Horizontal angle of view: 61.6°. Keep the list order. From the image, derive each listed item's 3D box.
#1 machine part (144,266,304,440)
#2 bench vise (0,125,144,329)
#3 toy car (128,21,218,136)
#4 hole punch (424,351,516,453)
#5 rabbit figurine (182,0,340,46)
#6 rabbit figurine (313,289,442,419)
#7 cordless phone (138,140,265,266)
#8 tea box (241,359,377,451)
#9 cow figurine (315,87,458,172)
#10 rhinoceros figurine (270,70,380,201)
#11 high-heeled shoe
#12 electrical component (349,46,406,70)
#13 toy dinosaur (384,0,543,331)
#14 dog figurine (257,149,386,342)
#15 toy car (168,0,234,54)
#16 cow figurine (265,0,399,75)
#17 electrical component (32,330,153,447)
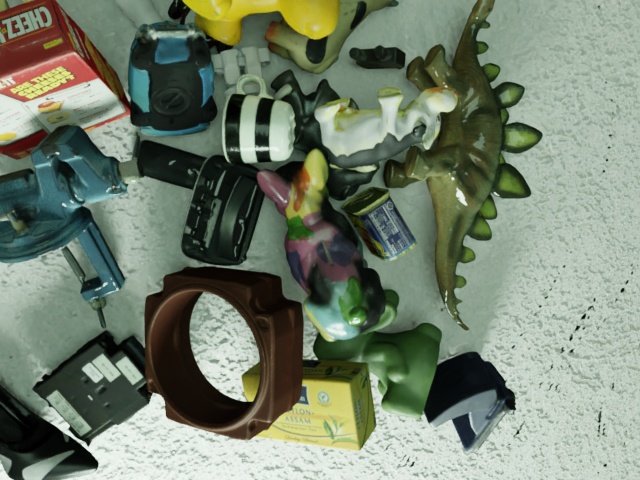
[{"bbox_3d":[-0.127,0.140,0.690,0.201,0.087,0.201,5,97,26],"label":"machine part"},{"bbox_3d":[-0.305,-0.015,0.673,0.224,0.129,0.240,-21,122,-9],"label":"bench vise"},{"bbox_3d":[-0.189,-0.211,0.668,0.109,0.161,0.103,-10,57,-17],"label":"toy car"},{"bbox_3d":[0.208,0.225,0.789,0.092,0.142,0.115,31,103,-8],"label":"hole punch"},{"bbox_3d":[-0.053,-0.295,0.628,0.173,0.122,0.162,22,77,7],"label":"rabbit figurine"},{"bbox_3d":[0.078,0.154,0.763,0.170,0.121,0.159,17,101,3],"label":"rabbit figurine"},{"bbox_3d":[-0.173,-0.051,0.720,0.184,0.089,0.146,17,95,0],"label":"cordless phone"},{"bbox_3d":[-0.016,0.219,0.734,0.170,0.068,0.098,-5,100,29],"label":"tea box"},{"bbox_3d":[0.085,-0.133,0.655,0.167,0.068,0.098,-5,110,17],"label":"cow figurine"},{"bbox_3d":[0.004,-0.147,0.736,0.112,0.073,0.190,-29,103,6],"label":"rhinoceros figurine"},{"bbox_3d":[-0.399,0.217,0.693,0.249,0.086,0.145,11,108,3],"label":"high-heeled shoe"},{"bbox_3d":[0.081,-0.247,0.734,0.063,0.094,0.021,7,100,27],"label":"electrical component"},{"bbox_3d":[0.200,-0.102,0.757,0.198,0.105,0.470,8,101,-14],"label":"toy dinosaur"},{"bbox_3d":[-0.001,-0.002,0.691,0.108,0.192,0.219,-22,124,0],"label":"dog figurine"},{"bbox_3d":[-0.113,-0.338,0.694,0.089,0.053,0.202,32,95,-11],"label":"toy car"},{"bbox_3d":[0.027,-0.308,0.708,0.127,0.085,0.195,32,89,-6],"label":"cow figurine"},{"bbox_3d":[-0.294,0.194,0.732,0.134,0.058,0.114,-34,104,-4],"label":"electrical component"}]
